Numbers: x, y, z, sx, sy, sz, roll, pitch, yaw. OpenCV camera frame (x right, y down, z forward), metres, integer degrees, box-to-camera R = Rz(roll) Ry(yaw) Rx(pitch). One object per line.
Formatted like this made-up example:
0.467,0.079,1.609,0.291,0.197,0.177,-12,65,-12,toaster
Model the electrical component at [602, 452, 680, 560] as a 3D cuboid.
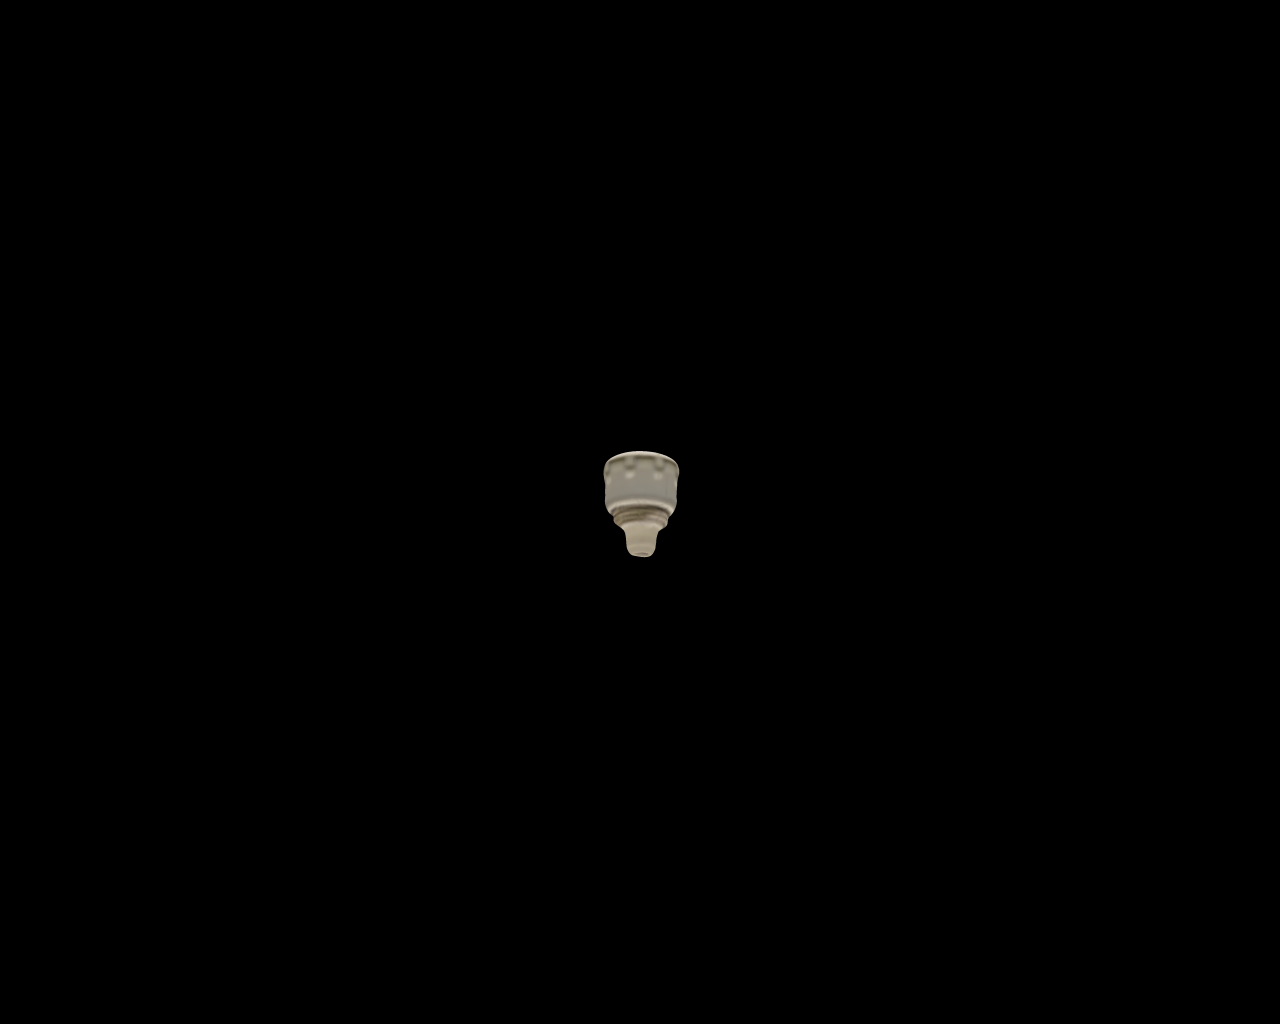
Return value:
0.001,-0.003,0.650,0.048,0.062,0.048,0,-18,0,electrical component
